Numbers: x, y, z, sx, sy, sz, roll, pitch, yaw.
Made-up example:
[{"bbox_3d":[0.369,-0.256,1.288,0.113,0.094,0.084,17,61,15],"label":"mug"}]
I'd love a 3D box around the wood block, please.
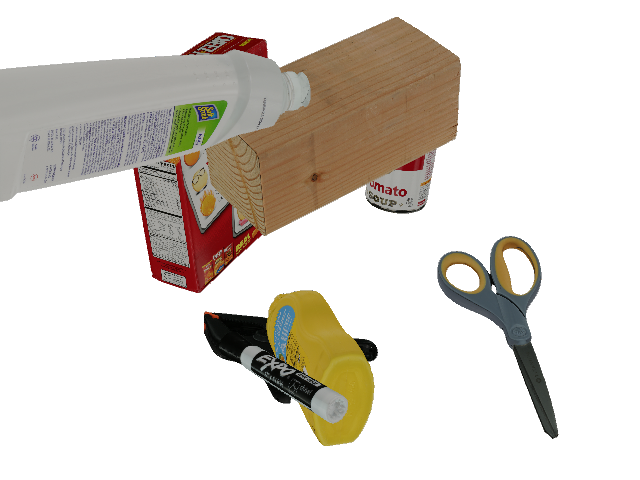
[{"bbox_3d":[0.012,-0.101,0.911,0.205,0.091,0.090,-28,49,-24],"label":"wood block"}]

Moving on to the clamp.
[{"bbox_3d":[-0.062,0.126,1.221,0.210,0.036,0.164,14,21,30],"label":"clamp"}]

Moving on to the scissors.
[{"bbox_3d":[0.139,0.070,0.856,0.096,0.201,0.016,3,-45,7],"label":"scissors"}]

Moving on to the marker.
[{"bbox_3d":[-0.028,0.088,0.707,0.020,0.020,0.121,0,17,-42],"label":"marker"}]

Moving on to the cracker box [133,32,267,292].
[{"bbox_3d":[-0.116,-0.081,1.085,0.072,0.214,0.164,14,37,26],"label":"cracker box"}]

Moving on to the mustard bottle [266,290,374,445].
[{"bbox_3d":[-0.009,0.102,1.006,0.058,0.096,0.192,-6,27,-18],"label":"mustard bottle"}]

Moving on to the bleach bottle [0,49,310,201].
[{"bbox_3d":[-0.128,-0.095,0.811,0.250,0.068,0.103,-11,-28,-23],"label":"bleach bottle"}]

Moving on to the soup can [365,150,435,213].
[{"bbox_3d":[0.085,-0.088,1.116,0.068,0.102,0.068,5,29,-3],"label":"soup can"}]
